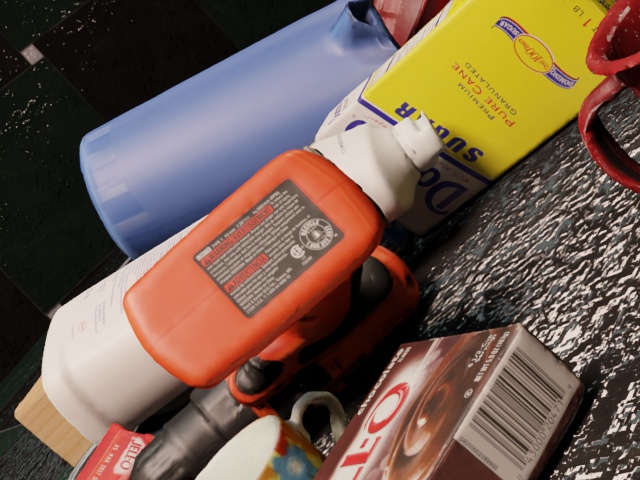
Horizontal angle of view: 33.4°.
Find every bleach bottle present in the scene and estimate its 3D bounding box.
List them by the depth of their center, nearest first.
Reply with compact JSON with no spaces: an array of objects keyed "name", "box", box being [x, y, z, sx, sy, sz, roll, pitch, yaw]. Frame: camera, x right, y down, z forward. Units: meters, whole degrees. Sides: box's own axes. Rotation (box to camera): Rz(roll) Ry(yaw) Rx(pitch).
[{"name":"bleach bottle","box":[-0.038,0.012,0.602,0.251,0.068,0.102,-34,27,10]}]

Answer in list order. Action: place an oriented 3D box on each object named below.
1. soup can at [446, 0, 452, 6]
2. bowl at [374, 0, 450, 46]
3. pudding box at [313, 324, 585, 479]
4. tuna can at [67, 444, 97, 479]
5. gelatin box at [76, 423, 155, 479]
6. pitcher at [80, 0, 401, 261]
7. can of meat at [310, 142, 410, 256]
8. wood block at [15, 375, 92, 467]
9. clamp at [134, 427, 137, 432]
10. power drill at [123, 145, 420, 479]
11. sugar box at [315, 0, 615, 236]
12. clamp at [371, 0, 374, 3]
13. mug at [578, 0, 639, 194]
[{"name":"soup can","box":[0.119,-0.153,0.795,0.102,0.068,0.068,-49,11,-5]},{"name":"bowl","box":[0.090,-0.197,0.886,0.162,0.055,0.162,-165,90,-76]},{"name":"pudding box","box":[0.031,0.086,0.372,0.113,0.039,0.090,-52,12,-22]},{"name":"tuna can","box":[-0.151,0.164,0.797,0.086,0.033,0.086,-46,10,10]},{"name":"gelatin box","box":[-0.111,0.155,0.572,0.073,0.030,0.089,-59,-23,-45]},{"name":"pitcher","box":[-0.043,-0.071,0.789,0.243,0.149,0.145,-24,17,3]},{"name":"can of meat","box":[-0.004,0.001,0.682,0.102,0.084,0.057,-45,11,13]},{"name":"wood block","box":[-0.147,0.093,0.887,0.206,0.090,0.090,-43,11,24]},{"name":"clamp","box":[-0.088,0.076,0.717,0.039,0.120,0.171,3,44,26]},{"name":"power drill","box":[-0.030,0.049,0.489,0.184,0.057,0.187,-43,-17,-11]},{"name":"sugar box","box":[0.088,-0.085,0.613,0.176,0.093,0.048,-41,13,31]},{"name":"clamp","box":[0.001,-0.169,1.009,0.209,0.036,0.165,-54,11,-24]},{"name":"mug","box":[0.138,-0.053,0.342,0.117,0.081,0.093,-39,14,36]}]
